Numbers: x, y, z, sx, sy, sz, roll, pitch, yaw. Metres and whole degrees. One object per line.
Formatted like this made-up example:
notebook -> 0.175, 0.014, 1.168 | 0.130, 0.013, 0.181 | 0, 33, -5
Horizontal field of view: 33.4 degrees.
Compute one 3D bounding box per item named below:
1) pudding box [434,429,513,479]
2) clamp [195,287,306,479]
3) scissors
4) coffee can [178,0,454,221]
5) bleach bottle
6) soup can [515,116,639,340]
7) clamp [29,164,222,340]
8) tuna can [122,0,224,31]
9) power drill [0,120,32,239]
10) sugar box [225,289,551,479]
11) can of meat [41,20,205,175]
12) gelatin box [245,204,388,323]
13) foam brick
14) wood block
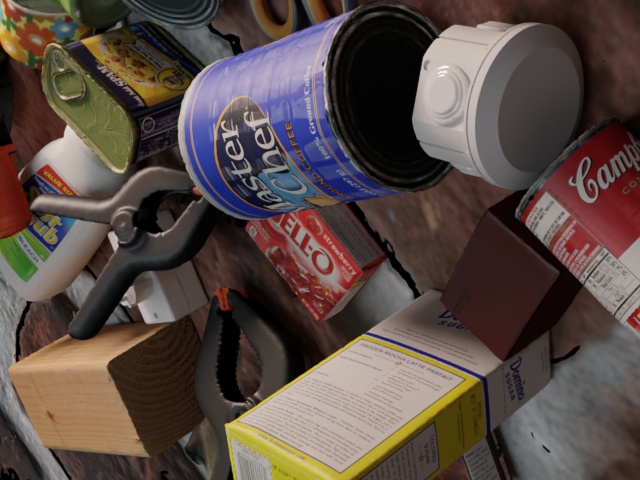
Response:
pudding box -> 0.066, 0.128, 0.707 | 0.114, 0.039, 0.090 | -9, 106, 52
clamp -> -0.053, 0.139, 0.786 | 0.165, 0.036, 0.210 | -31, 65, 25
scissors -> -0.039, -0.204, 0.640 | 0.096, 0.016, 0.202 | -29, 90, 53
coffee can -> -0.001, -0.069, 0.608 | 0.141, 0.102, 0.103 | -8, 106, 51
bleach bottle -> -0.218, -0.042, 0.912 | 0.102, 0.067, 0.251 | 56, 140, 9
soup can -> 0.152, 0.000, 0.503 | 0.102, 0.068, 0.069 | 47, 141, 17
clamp -> -0.147, -0.014, 0.808 | 0.172, 0.039, 0.120 | -34, 80, 17
tuna can -> -0.097, -0.176, 0.679 | 0.086, 0.033, 0.086 | 19, 150, 11
power drill -> -0.332, -0.074, 0.932 | 0.188, 0.057, 0.184 | -19, 91, 51
sugar box -> 0.042, 0.092, 0.599 | 0.093, 0.175, 0.048 | 18, 124, 43
can of meat -> -0.132, -0.105, 0.753 | 0.102, 0.083, 0.057 | 44, 140, 22
gelatin box -> -0.005, 0.001, 0.716 | 0.089, 0.030, 0.073 | 52, 142, 12
foam brick -> 0.109, 0.016, 0.576 | 0.053, 0.051, 0.078 | 45, 140, 22
wood block -> -0.188, 0.133, 0.963 | 0.207, 0.090, 0.091 | -10, 106, 51
